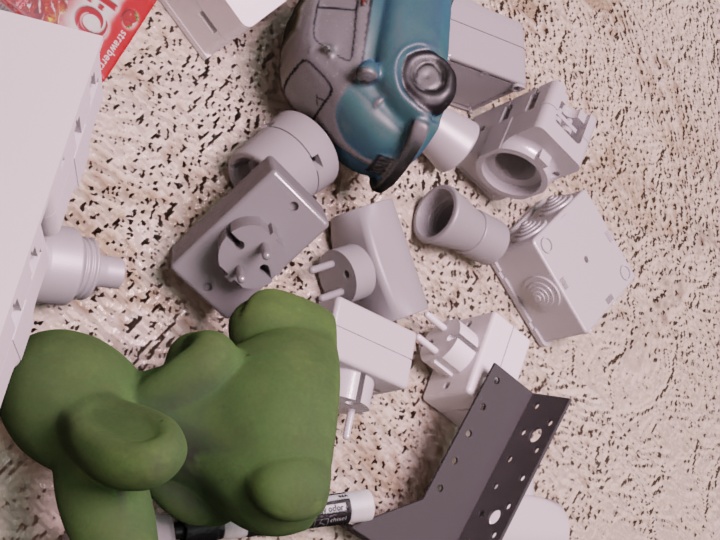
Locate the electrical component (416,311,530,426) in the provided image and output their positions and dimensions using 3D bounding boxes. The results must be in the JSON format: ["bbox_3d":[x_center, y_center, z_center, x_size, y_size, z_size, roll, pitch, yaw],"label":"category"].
[{"bbox_3d":[0.068,0.058,0.737,0.077,0.047,0.065,39,57,-24],"label":"electrical component"}]

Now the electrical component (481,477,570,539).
[{"bbox_3d":[0.101,0.158,0.738,0.077,0.043,0.079,13,70,-36],"label":"electrical component"}]

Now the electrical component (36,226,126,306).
[{"bbox_3d":[-0.158,-0.002,0.576,0.062,0.043,0.043,9,72,-38],"label":"electrical component"}]

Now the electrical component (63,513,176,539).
[{"bbox_3d":[-0.124,0.159,0.558,0.066,0.048,0.055,3,69,-39],"label":"electrical component"}]

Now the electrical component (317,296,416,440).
[{"bbox_3d":[-0.009,0.067,0.673,0.066,0.047,0.076,27,62,-31],"label":"electrical component"}]

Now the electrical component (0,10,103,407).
[{"bbox_3d":[-0.199,-0.032,0.512,0.105,0.060,0.186,14,67,-5],"label":"electrical component"}]

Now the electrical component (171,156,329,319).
[{"bbox_3d":[-0.062,-0.013,0.612,0.083,0.075,0.047,-42,110,7],"label":"electrical component"}]

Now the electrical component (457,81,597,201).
[{"bbox_3d":[0.120,-0.090,0.792,0.050,0.089,0.055,40,56,-23],"label":"electrical component"}]

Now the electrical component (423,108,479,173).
[{"bbox_3d":[0.048,-0.106,0.772,0.065,0.044,0.044,36,58,-21],"label":"electrical component"}]

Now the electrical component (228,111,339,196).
[{"bbox_3d":[-0.049,-0.064,0.674,0.047,0.055,0.055,-43,105,-34],"label":"electrical component"}]

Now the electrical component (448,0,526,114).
[{"bbox_3d":[0.078,-0.161,0.797,0.096,0.062,0.061,11,71,-36],"label":"electrical component"}]

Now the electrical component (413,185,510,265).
[{"bbox_3d":[0.076,-0.029,0.773,0.065,0.044,0.044,24,63,-37],"label":"electrical component"}]

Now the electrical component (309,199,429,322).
[{"bbox_3d":[0.000,0.000,0.702,0.079,0.043,0.077,-18,90,-40],"label":"electrical component"}]

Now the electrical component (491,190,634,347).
[{"bbox_3d":[0.156,-0.003,0.824,0.100,0.048,0.099,-41,104,-38],"label":"electrical component"}]

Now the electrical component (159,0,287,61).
[{"bbox_3d":[-0.106,-0.243,0.673,0.186,0.060,0.105,53,52,-14],"label":"electrical component"}]
